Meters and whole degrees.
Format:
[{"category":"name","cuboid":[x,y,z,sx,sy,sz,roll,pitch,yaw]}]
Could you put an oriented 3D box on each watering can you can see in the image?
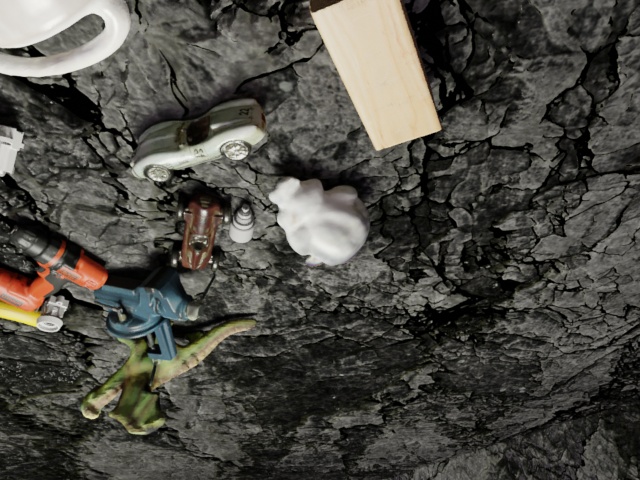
[{"category":"watering can","cuboid":[-0.259,-0.273,0.490,0.346,0.106,0.220,-13,140,18]}]

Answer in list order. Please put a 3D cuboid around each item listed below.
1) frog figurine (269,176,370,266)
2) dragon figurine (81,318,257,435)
[{"category":"frog figurine","cuboid":[0.002,-0.040,0.804,0.138,0.124,0.156,-39,129,-9]},{"category":"dragon figurine","cuboid":[-0.333,0.292,1.088,0.409,0.249,0.119,-14,135,16]}]
